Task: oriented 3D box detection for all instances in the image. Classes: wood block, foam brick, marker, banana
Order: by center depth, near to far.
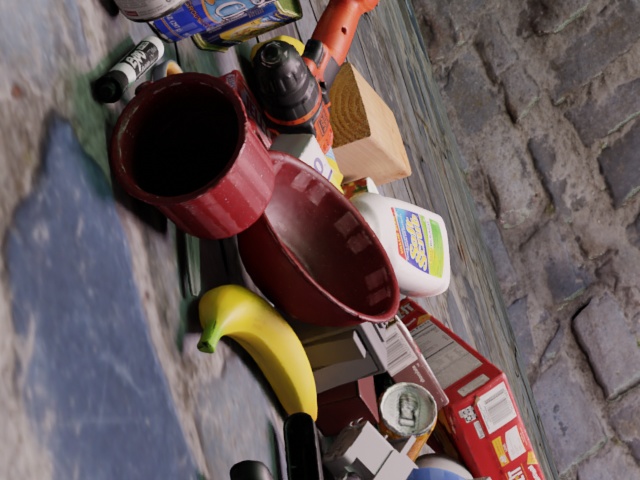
[{"bbox_3d":[-0.130,-0.118,0.734,0.121,0.020,0.020,-76,145,-66],"label":"marker"},{"bbox_3d":[-0.046,0.079,0.783,0.197,0.037,0.069,47,47,-57],"label":"banana"},{"bbox_3d":[0.016,0.122,0.929,0.053,0.051,0.078,59,18,-46],"label":"foam brick"},{"bbox_3d":[0.032,-0.123,1.234,0.206,0.091,0.090,25,47,-71],"label":"wood block"}]

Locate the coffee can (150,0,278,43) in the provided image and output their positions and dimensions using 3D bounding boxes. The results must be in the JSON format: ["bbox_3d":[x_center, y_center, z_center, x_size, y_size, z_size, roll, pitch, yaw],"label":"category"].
[{"bbox_3d":[-0.074,-0.229,0.844,0.102,0.140,0.103,-19,90,-76],"label":"coffee can"}]

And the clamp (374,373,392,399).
[{"bbox_3d":[0.056,0.142,1.093,0.171,0.039,0.120,57,23,-51],"label":"clamp"}]

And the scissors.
[{"bbox_3d":[-0.089,-0.041,0.796,0.096,0.016,0.202,34,39,-62],"label":"scissors"}]

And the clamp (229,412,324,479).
[{"bbox_3d":[-0.004,0.225,0.740,0.164,0.036,0.210,-41,114,-76],"label":"clamp"}]

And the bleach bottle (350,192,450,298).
[{"bbox_3d":[0.072,0.007,1.124,0.250,0.068,0.102,11,75,-68],"label":"bleach bottle"}]

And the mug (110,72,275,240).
[{"bbox_3d":[-0.086,-0.059,0.707,0.117,0.093,0.081,49,-2,27],"label":"mug"}]

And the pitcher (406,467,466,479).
[{"bbox_3d":[0.090,0.307,0.852,0.145,0.149,0.243,48,19,-22],"label":"pitcher"}]

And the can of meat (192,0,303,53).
[{"bbox_3d":[-0.069,-0.212,0.963,0.102,0.084,0.057,-31,102,-76],"label":"can of meat"}]

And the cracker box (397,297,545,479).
[{"bbox_3d":[0.141,0.177,1.146,0.214,0.072,0.164,39,-24,61],"label":"cracker box"}]

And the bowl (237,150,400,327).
[{"bbox_3d":[-0.012,0.010,0.818,0.162,0.055,0.162,39,26,-23],"label":"bowl"}]

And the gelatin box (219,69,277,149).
[{"bbox_3d":[-0.065,-0.094,0.939,0.073,0.030,0.089,-95,161,-45],"label":"gelatin box"}]

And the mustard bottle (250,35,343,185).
[{"bbox_3d":[-0.018,-0.104,1.078,0.096,0.058,0.191,38,35,-74],"label":"mustard bottle"}]

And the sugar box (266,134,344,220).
[{"bbox_3d":[-0.006,0.001,0.941,0.093,0.048,0.176,-59,139,-32],"label":"sugar box"}]

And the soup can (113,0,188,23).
[{"bbox_3d":[-0.133,-0.211,0.740,0.102,0.068,0.068,58,19,-45],"label":"soup can"}]

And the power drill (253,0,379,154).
[{"bbox_3d":[-0.002,-0.180,0.939,0.184,0.057,0.187,67,42,-71],"label":"power drill"}]

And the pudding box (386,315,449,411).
[{"bbox_3d":[0.070,0.105,1.013,0.113,0.039,0.090,59,-2,-29],"label":"pudding box"}]
